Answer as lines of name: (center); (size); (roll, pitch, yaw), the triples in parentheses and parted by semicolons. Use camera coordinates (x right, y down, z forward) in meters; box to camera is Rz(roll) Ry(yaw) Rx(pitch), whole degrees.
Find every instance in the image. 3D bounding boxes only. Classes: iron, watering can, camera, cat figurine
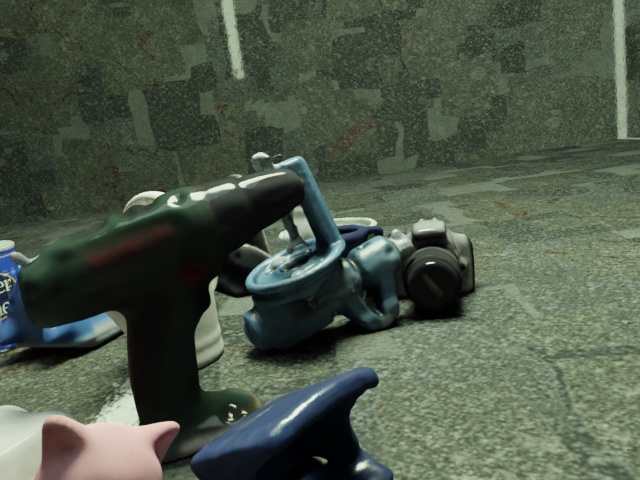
iron: (-0.322, 0.058, 0.800); (0.118, 0.141, 0.259); (-4, 12, 20)
watering can: (-0.173, 0.044, 0.630); (0.101, 0.194, 0.173); (-7, 11, 7)
camera: (0.125, 0.032, 0.726); (0.143, 0.101, 0.137); (-6, 11, 11)
cat figurine: (-0.136, 0.143, 0.301); (0.128, 0.118, 0.067); (-9, 11, -5)

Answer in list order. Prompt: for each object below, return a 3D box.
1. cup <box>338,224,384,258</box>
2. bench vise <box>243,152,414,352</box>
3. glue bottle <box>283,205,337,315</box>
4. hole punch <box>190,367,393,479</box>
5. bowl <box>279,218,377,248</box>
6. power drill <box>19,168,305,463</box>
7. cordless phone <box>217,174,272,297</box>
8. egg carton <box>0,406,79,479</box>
cup: (0.039, 0.030, 0.812); (0.118, 0.095, 0.091); (-12, 12, -18)
bench vise: (-0.001, 0.001, 0.658); (0.208, 0.220, 0.121); (-16, 14, -36)
glue bottle: (-0.015, 0.014, 0.727); (0.078, 0.173, 0.037); (-10, 12, -12)
hole punch: (-0.022, 0.129, 0.363); (0.100, 0.091, 0.109); (2, 15, 42)
bowl: (0.017, 0.014, 0.962); (0.167, 0.075, 0.167); (-8, 11, 2)
power drill: (-0.107, 0.059, 0.468); (0.230, 0.208, 0.075); (-12, 12, -21)
cordless phone: (-0.132, -0.014, 0.919); (0.094, 0.185, 0.147); (-17, 14, -38)
egg carton: (-0.231, 0.166, 0.378); (0.107, 0.069, 0.151); (-3, 12, 23)
